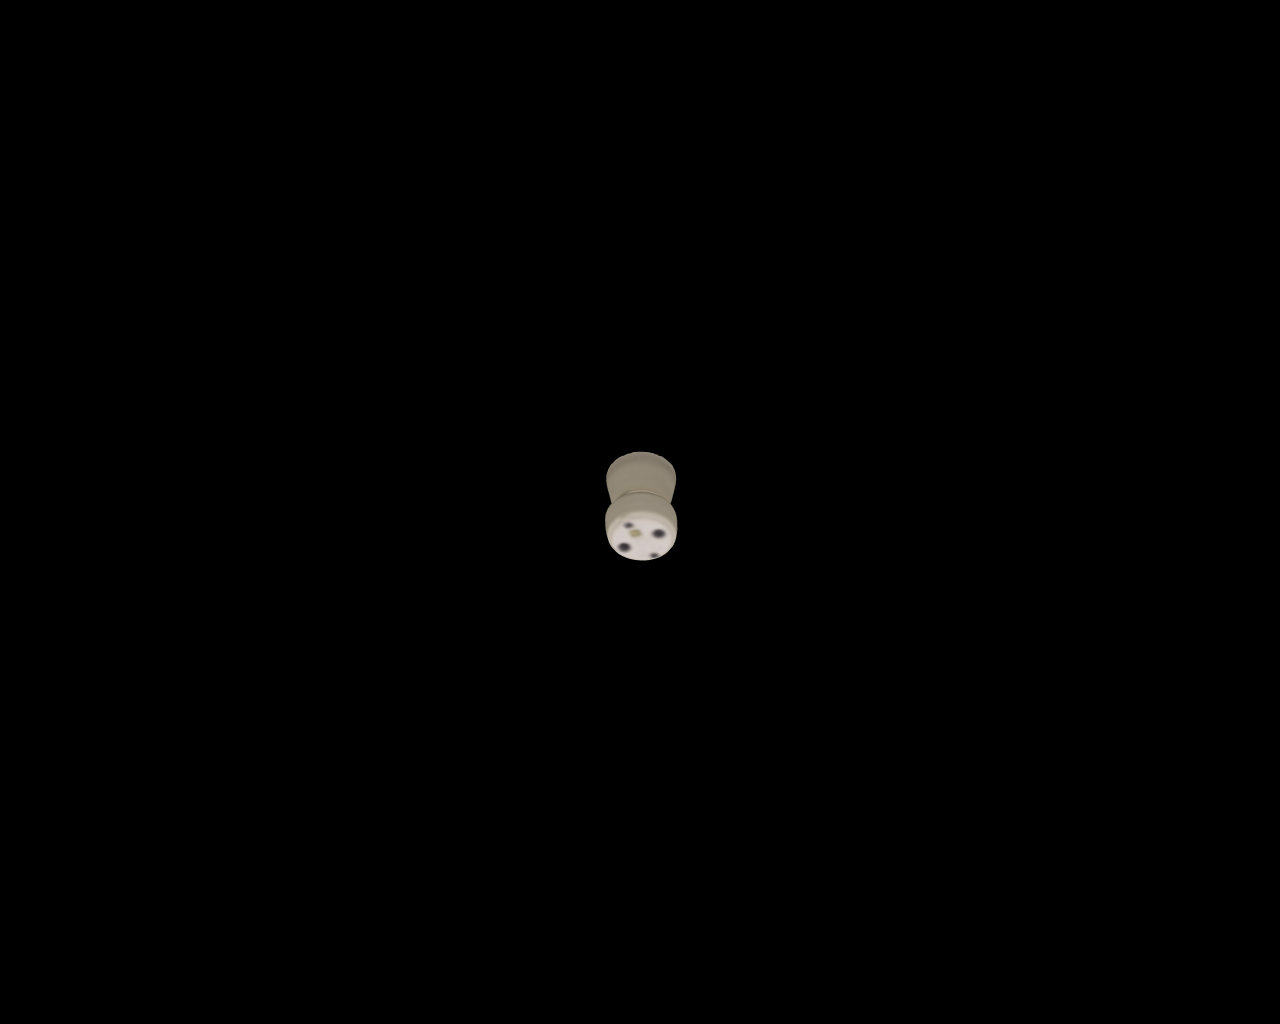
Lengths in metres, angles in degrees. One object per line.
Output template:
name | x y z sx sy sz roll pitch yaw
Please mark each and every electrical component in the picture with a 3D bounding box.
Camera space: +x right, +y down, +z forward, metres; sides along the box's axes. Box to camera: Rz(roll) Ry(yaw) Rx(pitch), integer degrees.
electrical component | 0.001 -0.003 0.650 0.045 0.055 0.044 0 -44 0
